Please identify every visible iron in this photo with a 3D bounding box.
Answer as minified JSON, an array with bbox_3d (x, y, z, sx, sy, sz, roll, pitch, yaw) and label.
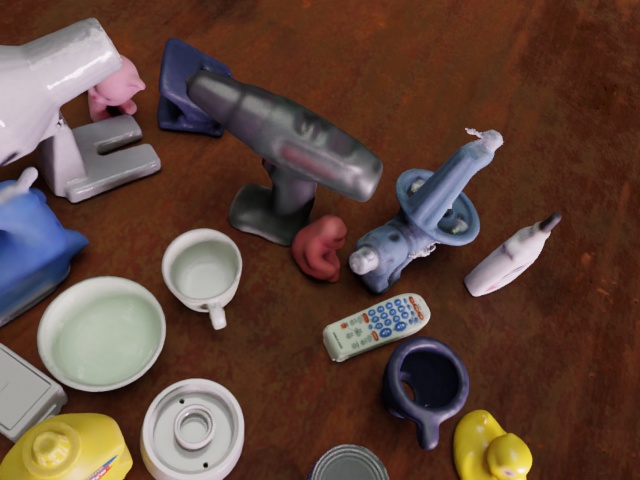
[{"bbox_3d":[-0.371,0.027,0.566,0.118,0.141,0.259,42,60,11],"label":"iron"}]

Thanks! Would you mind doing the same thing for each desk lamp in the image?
[{"bbox_3d":[-0.295,-0.142,0.640,0.204,0.213,0.118,-27,71,-26],"label":"desk lamp"}]

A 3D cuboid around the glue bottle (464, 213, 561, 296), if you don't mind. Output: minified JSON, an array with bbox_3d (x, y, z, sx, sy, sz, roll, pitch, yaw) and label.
[{"bbox_3d":[0.248,0.015,0.719,0.078,0.173,0.037,-23,69,-25],"label":"glue bottle"}]

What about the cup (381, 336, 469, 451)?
[{"bbox_3d":[0.106,0.177,0.635,0.092,0.095,0.118,8,59,-10],"label":"cup"}]

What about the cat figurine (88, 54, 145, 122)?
[{"bbox_3d":[-0.279,-0.216,0.742,0.067,0.117,0.127,-31,73,-27],"label":"cat figurine"}]

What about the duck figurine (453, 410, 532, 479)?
[{"bbox_3d":[0.197,0.236,0.631,0.078,0.086,0.104,-6,63,-17],"label":"duck figurine"}]

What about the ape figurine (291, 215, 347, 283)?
[{"bbox_3d":[0.007,0.003,0.709,0.076,0.092,0.078,31,58,4],"label":"ape figurine"}]

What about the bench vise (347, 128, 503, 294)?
[{"bbox_3d":[0.133,-0.026,0.684,0.121,0.219,0.208,33,58,5],"label":"bench vise"}]

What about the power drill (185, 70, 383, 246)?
[{"bbox_3d":[-0.051,-0.083,0.674,0.229,0.208,0.075,19,58,-4],"label":"power drill"}]

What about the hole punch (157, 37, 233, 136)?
[{"bbox_3d":[-0.168,-0.211,0.784,0.101,0.091,0.108,6,60,-11],"label":"hole punch"}]
